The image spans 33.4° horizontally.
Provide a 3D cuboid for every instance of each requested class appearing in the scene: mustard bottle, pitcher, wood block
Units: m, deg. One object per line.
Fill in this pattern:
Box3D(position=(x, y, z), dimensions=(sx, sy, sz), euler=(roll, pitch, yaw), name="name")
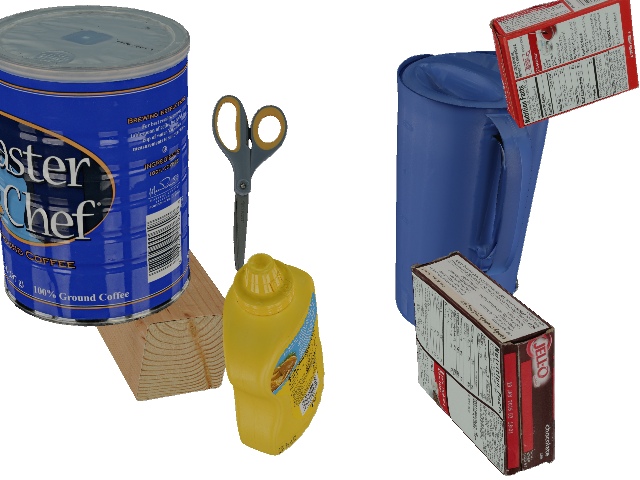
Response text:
Box3D(position=(-0.034, 0.073, 0.773), dimensions=(0.058, 0.096, 0.191), euler=(19, -34, 16), name="mustard bottle")
Box3D(position=(0.129, -0.033, 0.935), dimensions=(0.145, 0.243, 0.149), euler=(18, 34, 25), name="pitcher")
Box3D(position=(-0.171, 0.052, 1.050), dimensions=(0.090, 0.091, 0.206), euler=(-5, 35, -31), name="wood block")

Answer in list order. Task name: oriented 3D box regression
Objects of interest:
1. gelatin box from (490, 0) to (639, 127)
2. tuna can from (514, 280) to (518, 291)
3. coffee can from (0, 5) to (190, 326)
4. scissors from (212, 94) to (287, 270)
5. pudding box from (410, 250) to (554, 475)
Box3D(position=(0.164, -0.125, 0.717), dimensions=(0.089, 0.073, 0.030), euler=(-18, 37, 3), name="gelatin box")
Box3D(position=(0.196, 0.037, 1.284), dimensions=(0.033, 0.086, 0.086), euler=(-36, 10, -15), name="tuna can")
Box3D(position=(-0.120, -0.041, 0.561), dimensions=(0.103, 0.140, 0.103), euler=(2, 28, -2), name="coffee can")
Box3D(position=(-0.072, -0.072, 1.222), dimensions=(0.096, 0.202, 0.016), euler=(-12, -7, -14), name="scissors")
Box3D(position=(0.095, 0.070, 0.632), dimensions=(0.039, 0.090, 0.114), euler=(-15, 27, -19), name="pudding box")
